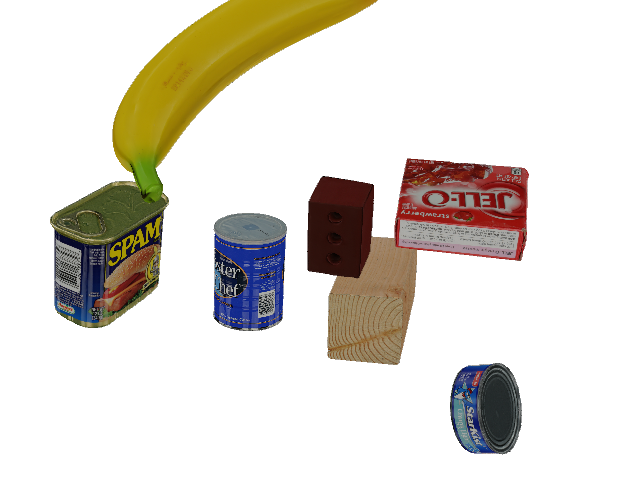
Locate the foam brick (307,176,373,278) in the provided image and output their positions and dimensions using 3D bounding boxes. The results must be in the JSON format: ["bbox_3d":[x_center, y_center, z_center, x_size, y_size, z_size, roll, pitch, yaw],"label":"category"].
[{"bbox_3d":[0.019,-0.013,1.009,0.053,0.078,0.051,8,31,13],"label":"foam brick"}]

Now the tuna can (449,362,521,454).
[{"bbox_3d":[0.158,0.161,1.019,0.034,0.086,0.085,-8,-5,36],"label":"tuna can"}]

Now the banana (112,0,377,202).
[{"bbox_3d":[-0.045,-0.093,0.559,0.070,0.197,0.037,32,-27,21],"label":"banana"}]

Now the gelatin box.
[{"bbox_3d":[0.099,-0.024,0.746,0.089,0.030,0.073,6,39,8],"label":"gelatin box"}]

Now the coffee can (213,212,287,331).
[{"bbox_3d":[-0.101,0.044,1.523,0.103,0.140,0.103,2,23,-1],"label":"coffee can"}]

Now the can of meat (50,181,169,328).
[{"bbox_3d":[-0.170,0.011,0.860,0.057,0.084,0.101,21,31,20],"label":"can of meat"}]

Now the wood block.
[{"bbox_3d":[0.070,0.071,1.370,0.091,0.090,0.206,4,21,8],"label":"wood block"}]
